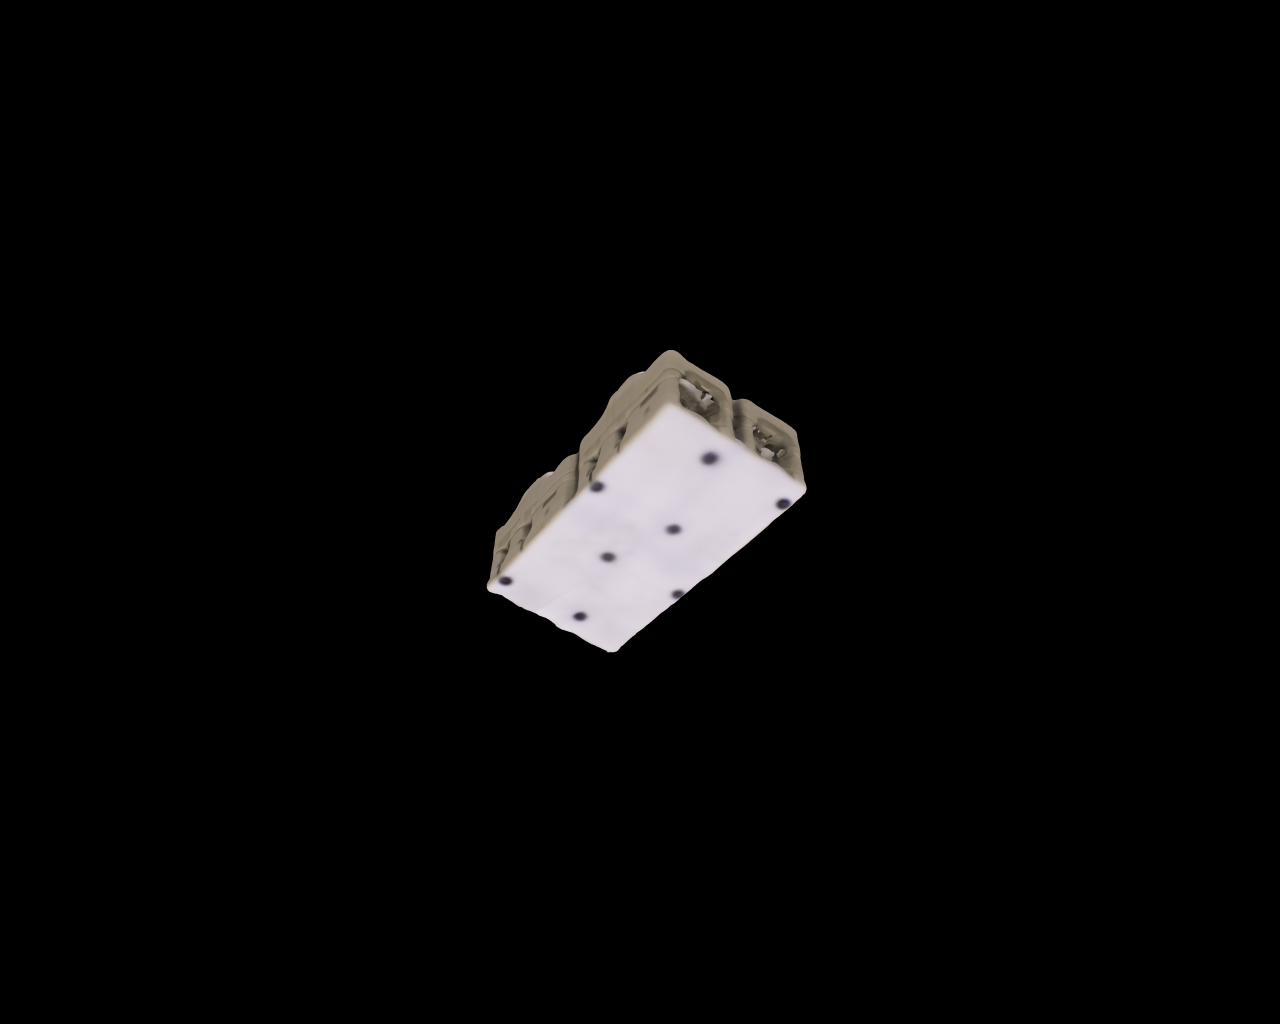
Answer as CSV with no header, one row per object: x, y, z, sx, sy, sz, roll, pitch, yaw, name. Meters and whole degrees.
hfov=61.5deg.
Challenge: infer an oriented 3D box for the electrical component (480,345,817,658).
0.001,-0.003,0.650,0.105,0.060,0.186,29,-54,-24,electrical component
